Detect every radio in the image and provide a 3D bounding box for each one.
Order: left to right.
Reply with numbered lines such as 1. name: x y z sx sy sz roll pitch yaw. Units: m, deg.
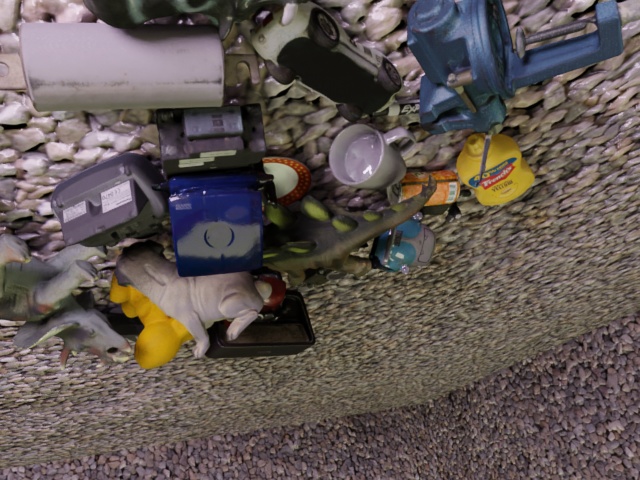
1. radio: -0.130 0.171 1.117 0.229 0.131 0.073 7 146 -37

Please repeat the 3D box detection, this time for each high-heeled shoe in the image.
1. high-heeled shoe: -0.366 0.168 1.059 0.145 0.086 0.248 -24 154 39

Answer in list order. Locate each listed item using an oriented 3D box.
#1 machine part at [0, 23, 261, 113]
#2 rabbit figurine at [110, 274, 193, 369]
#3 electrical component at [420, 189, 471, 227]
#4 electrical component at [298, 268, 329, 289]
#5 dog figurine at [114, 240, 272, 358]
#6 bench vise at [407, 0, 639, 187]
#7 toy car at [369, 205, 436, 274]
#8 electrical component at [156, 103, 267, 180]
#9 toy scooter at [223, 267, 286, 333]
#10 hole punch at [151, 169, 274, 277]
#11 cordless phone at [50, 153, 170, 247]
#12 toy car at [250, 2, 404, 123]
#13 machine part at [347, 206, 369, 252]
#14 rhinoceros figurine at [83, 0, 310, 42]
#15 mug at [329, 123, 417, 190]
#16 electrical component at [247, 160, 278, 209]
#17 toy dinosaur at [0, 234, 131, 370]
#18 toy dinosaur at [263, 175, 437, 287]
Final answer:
1. machine part: -0.177 -0.160 0.497 0.243 0.079 0.079 -7 153 -16
2. rabbit figurine: -0.273 0.136 0.927 0.162 0.173 0.121 -2 148 -14
3. electrical component: 0.206 -0.059 0.934 0.102 0.045 0.078 2 151 -30
4. electrical component: -0.004 0.075 1.115 0.094 0.021 0.063 -33 148 32
5. dog figurine: -0.189 0.058 0.809 0.172 0.121 0.190 -36 114 0
6. bench vise: 0.209 -0.187 0.573 0.241 0.129 0.223 -9 141 32
7. toy car: 0.142 0.009 0.907 0.103 0.109 0.161 15 174 3
8. electrical component: -0.122 -0.111 0.600 0.115 0.058 0.134 -9 176 -17
9. toy scooter: -0.136 0.118 1.005 0.184 0.135 0.075 5 147 -37
10. hole punch: -0.124 -0.019 0.647 0.142 0.092 0.115 -4 146 -11
11. cordless phone: -0.247 -0.036 0.728 0.147 0.089 0.184 -21 165 13
12. toy car: 0.016 -0.185 0.572 0.073 0.056 0.201 -31 152 32
13. machine part: 0.057 -0.013 0.959 0.084 0.039 0.138 2 152 -15
14. rhinoceros figurine: -0.098 -0.212 0.438 0.190 0.073 0.112 -10 152 -9
15. mug: 0.082 -0.114 0.732 0.109 0.081 0.107 -35 158 24
16. electrical component: -0.121 -0.061 0.710 0.119 0.048 0.074 -15 151 7
17. toy dinosaur: -0.422 0.053 0.705 0.192 0.131 0.404 -43 138 9
18. toy dinosaur: -0.002 -0.002 0.811 0.472 0.105 0.198 -21 159 37
